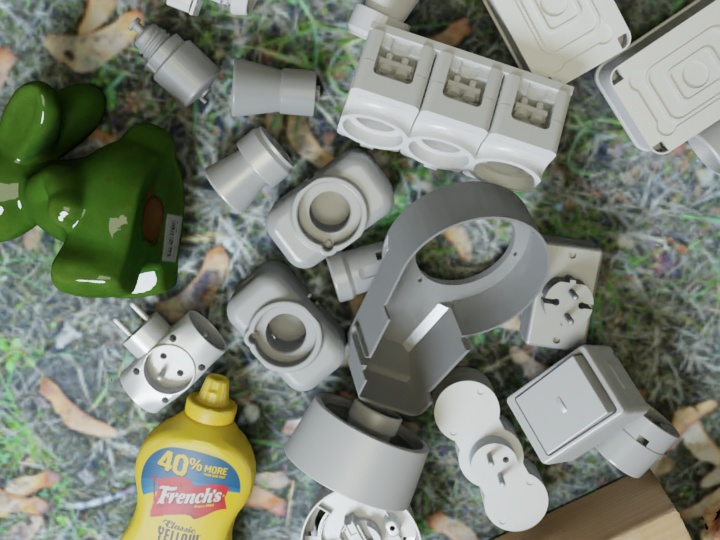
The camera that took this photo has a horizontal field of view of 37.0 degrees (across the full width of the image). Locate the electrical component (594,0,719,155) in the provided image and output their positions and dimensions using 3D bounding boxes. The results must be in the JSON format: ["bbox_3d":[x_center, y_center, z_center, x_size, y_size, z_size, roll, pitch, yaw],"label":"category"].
[{"bbox_3d":[0.242,-0.146,0.800,0.113,0.057,0.078,-34,101,7],"label":"electrical component"}]

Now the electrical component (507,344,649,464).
[{"bbox_3d":[0.162,0.108,0.836,0.096,0.061,0.061,-40,65,25],"label":"electrical component"}]

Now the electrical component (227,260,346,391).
[{"bbox_3d":[-0.057,0.045,0.842,0.054,0.059,0.095,-40,100,8],"label":"electrical component"}]

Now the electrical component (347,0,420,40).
[{"bbox_3d":[0.020,-0.194,0.796,0.045,0.045,0.055,23,102,-5],"label":"electrical component"}]

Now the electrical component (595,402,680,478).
[{"bbox_3d":[0.220,0.133,0.865,0.055,0.055,0.047,34,104,-7],"label":"electrical component"}]

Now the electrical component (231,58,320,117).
[{"bbox_3d":[-0.063,-0.135,0.812,0.065,0.044,0.044,3,103,-6],"label":"electrical component"}]

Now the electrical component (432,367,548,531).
[{"bbox_3d":[0.105,0.149,0.857,0.052,0.073,0.138,-28,101,6],"label":"electrical component"}]

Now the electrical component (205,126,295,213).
[{"bbox_3d":[-0.084,-0.077,0.822,0.055,0.045,0.045,-39,100,7],"label":"electrical component"}]

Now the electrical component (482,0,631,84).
[{"bbox_3d":[0.138,-0.196,0.790,0.078,0.057,0.113,-30,101,6],"label":"electrical component"}]

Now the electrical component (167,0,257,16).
[{"bbox_3d":[-0.100,-0.220,0.785,0.057,0.058,0.078,21,102,-2],"label":"electrical component"}]

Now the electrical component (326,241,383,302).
[{"bbox_3d":[0.000,0.000,0.843,0.046,0.040,0.040,-17,102,-3],"label":"electrical component"}]

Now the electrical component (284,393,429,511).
[{"bbox_3d":[0.002,0.134,0.840,0.108,0.108,0.060,25,95,-5],"label":"electrical component"}]

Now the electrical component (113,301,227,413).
[{"bbox_3d":[-0.161,0.060,0.853,0.077,0.044,0.079,-42,99,9],"label":"electrical component"}]

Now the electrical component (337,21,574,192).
[{"bbox_3d":[0.065,-0.112,0.783,0.150,0.089,0.061,17,74,-4],"label":"electrical component"}]

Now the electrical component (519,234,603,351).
[{"bbox_3d":[0.158,0.022,0.828,0.047,0.075,0.083,8,102,-2],"label":"electrical component"}]

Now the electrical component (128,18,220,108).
[{"bbox_3d":[-0.141,-0.157,0.807,0.078,0.040,0.040,43,99,-9],"label":"electrical component"}]

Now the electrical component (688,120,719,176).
[{"bbox_3d":[0.289,-0.108,0.818,0.065,0.044,0.044,-39,100,3],"label":"electrical component"}]

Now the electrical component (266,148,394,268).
[{"bbox_3d":[-0.023,-0.047,0.821,0.095,0.059,0.053,-35,100,7],"label":"electrical component"}]

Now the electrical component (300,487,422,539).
[{"bbox_3d":[0.001,0.219,0.878,0.099,0.064,0.099,0,103,0],"label":"electrical component"}]
